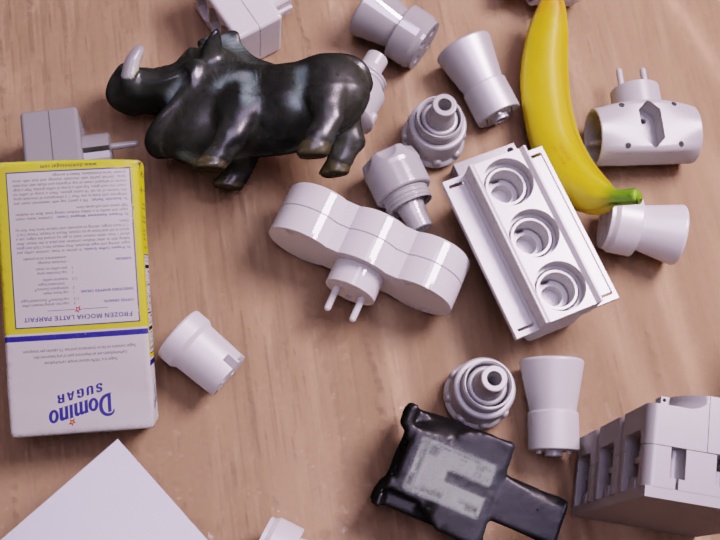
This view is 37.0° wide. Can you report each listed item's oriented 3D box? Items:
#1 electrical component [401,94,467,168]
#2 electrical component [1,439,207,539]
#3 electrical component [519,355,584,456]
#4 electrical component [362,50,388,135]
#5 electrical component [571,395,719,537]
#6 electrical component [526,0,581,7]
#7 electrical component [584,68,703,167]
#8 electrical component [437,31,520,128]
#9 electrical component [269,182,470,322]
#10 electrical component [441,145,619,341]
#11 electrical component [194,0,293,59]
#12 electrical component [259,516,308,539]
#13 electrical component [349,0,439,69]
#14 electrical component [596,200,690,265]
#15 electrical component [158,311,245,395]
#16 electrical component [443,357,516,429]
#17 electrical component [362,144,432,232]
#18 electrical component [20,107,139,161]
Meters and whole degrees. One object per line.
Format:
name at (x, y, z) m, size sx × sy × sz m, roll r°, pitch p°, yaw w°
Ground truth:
electrical component at (0.057, -0.106, 0.783) m, size 0.048 × 0.062 × 0.048 m, roll 2°, pitch 71°, yaw -5°
electrical component at (-0.175, 0.191, 0.660) m, size 0.150 × 0.061 × 0.089 m, roll -41°, pitch 79°, yaw -16°
electrical component at (0.132, 0.094, 0.734) m, size 0.044 × 0.044 × 0.065 m, roll 2°, pitch 76°, yaw -5°
electrical component at (-0.001, -0.135, 0.797) m, size 0.048 × 0.048 × 0.062 m, roll 28°, pitch 68°, yaw 4°
electrical component at (0.197, 0.124, 0.671) m, size 0.089 × 0.150 × 0.061 m, roll 10°, pitch 72°, yaw -2°
electrical component at (0.144, -0.226, 0.842) m, size 0.062 × 0.043 × 0.043 m, roll -10°, pitch 72°, yaw -7°
electrical component at (0.210, -0.117, 0.811) m, size 0.077 × 0.043 × 0.079 m, roll -2°, pitch 72°, yaw -6°
electrical component at (0.092, -0.141, 0.810) m, size 0.044 × 0.044 × 0.065 m, roll -24°, pitch 80°, yaw -13°
electrical component at (0.000, 0.000, 0.747) m, size 0.138 × 0.052 × 0.073 m, roll 24°, pitch 71°, yaw 3°
electrical component at (0.116, -0.016, 0.758) m, size 0.079 × 0.063 × 0.121 m, roll -21°, pitch 74°, yaw -12°
electrical component at (-0.077, -0.203, 0.812) m, size 0.077 × 0.047 × 0.065 m, roll -31°, pitch 76°, yaw -15°
electrical component at (-0.040, 0.187, 0.684) m, size 0.055 × 0.045 × 0.045 m, roll 25°, pitch 71°, yaw 4°
electrical component at (0.026, -0.185, 0.817) m, size 0.055 × 0.045 × 0.045 m, roll 34°, pitch 72°, yaw 6°
electrical component at (0.205, -0.030, 0.781) m, size 0.055 × 0.045 × 0.045 m, roll 11°, pitch 71°, yaw -1°
electrical component at (-0.106, 0.057, 0.725) m, size 0.046 × 0.040 × 0.040 m, roll 40°, pitch 72°, yaw 3°
electrical component at (0.084, 0.079, 0.723) m, size 0.048 × 0.062 × 0.048 m, roll 2°, pitch 72°, yaw -5°
electrical component at (0.031, -0.056, 0.774) m, size 0.043 × 0.043 × 0.062 m, roll -22°, pitch 76°, yaw -12°
electrical component at (-0.193, -0.076, 0.757) m, size 0.077 × 0.047 × 0.065 m, roll -8°, pitch 72°, yaw -8°
